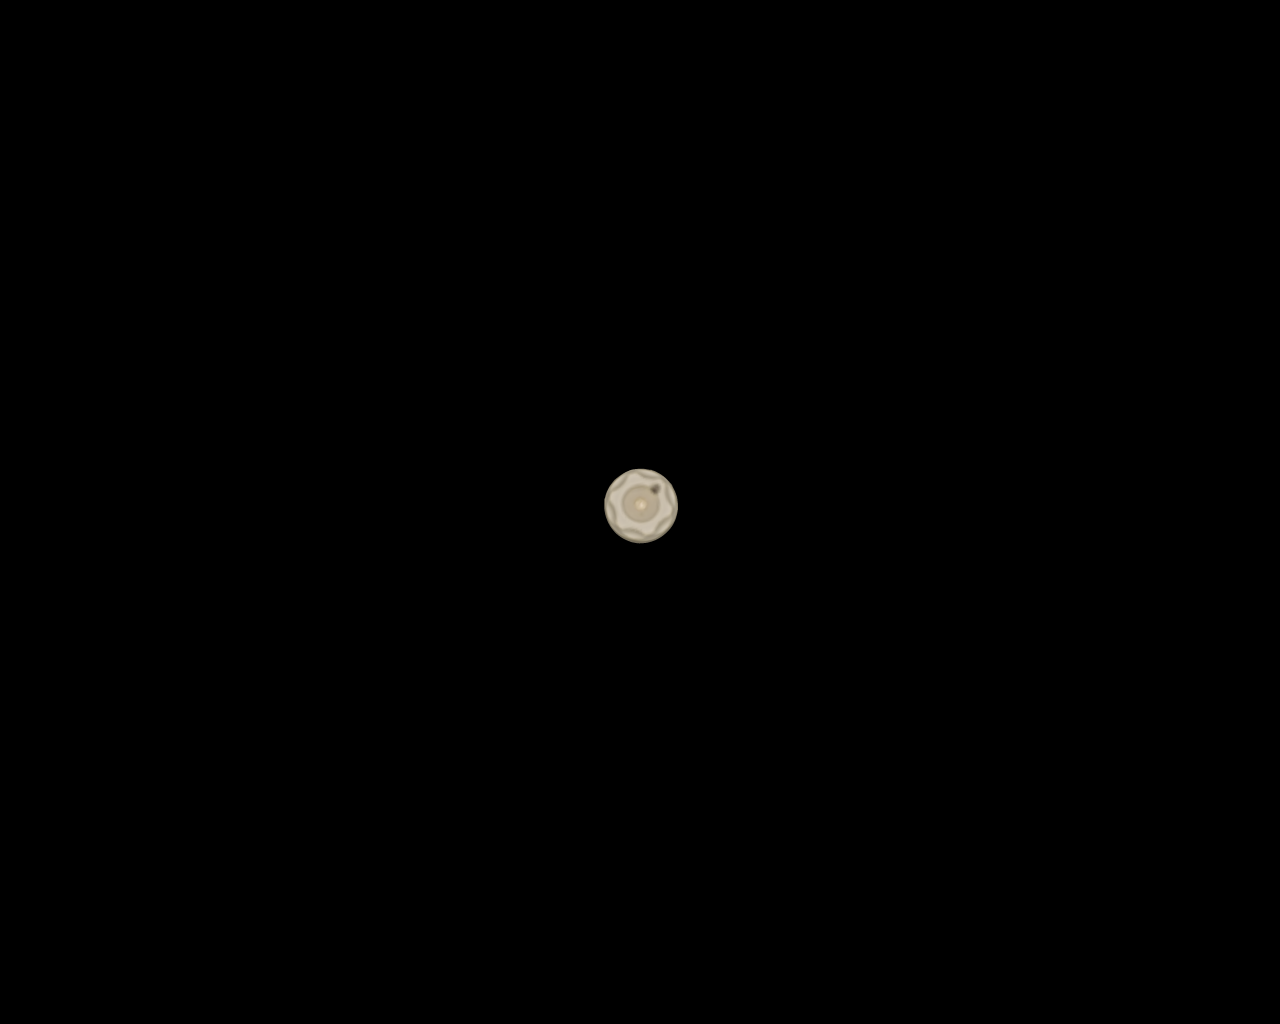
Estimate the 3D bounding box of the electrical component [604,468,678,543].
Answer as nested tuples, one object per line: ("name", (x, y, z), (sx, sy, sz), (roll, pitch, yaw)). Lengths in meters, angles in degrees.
("electrical component", (0.001, -0.003, 0.650), (0.043, 0.043, 0.062), (0, -4, 0))
